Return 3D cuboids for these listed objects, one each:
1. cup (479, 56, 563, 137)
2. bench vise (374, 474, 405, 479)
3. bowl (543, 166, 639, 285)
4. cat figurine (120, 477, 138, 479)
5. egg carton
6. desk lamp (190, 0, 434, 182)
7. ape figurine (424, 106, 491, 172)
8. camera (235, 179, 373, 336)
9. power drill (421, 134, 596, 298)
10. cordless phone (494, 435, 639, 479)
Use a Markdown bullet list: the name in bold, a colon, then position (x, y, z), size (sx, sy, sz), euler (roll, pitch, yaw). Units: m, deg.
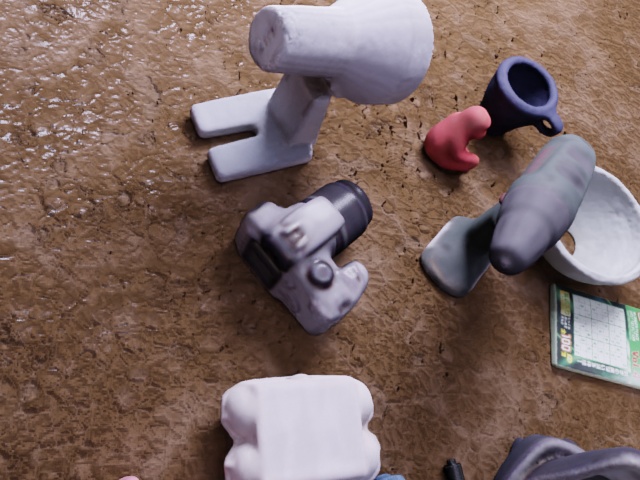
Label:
- **cup**: position (0.263, -0.173, 0.770), size (0.092, 0.094, 0.118), euler (-35, 83, -28)
- **bench vise**: position (0.120, 0.290, 0.454), size (0.122, 0.219, 0.207), euler (-29, 80, -27)
- **bowl**: position (0.334, -0.012, 0.741), size (0.168, 0.074, 0.167), euler (8, 66, -17)
- **cat figurine**: position (-0.157, 0.247, 0.428), size (0.067, 0.117, 0.128), euler (31, 62, -5)
- **egg carton**: position (-0.017, 0.180, 0.535), size (0.150, 0.069, 0.107), euler (0, 69, -20)
- **desk lamp**: position (-0.012, -0.165, 0.598), size (0.204, 0.213, 0.118), euler (-19, 76, -26)
- **ape figurine**: position (0.181, -0.134, 0.725), size (0.076, 0.092, 0.078), euler (18, 64, -12)
- **camera**: position (0.006, 0.002, 0.599), size (0.137, 0.100, 0.143), euler (-38, 85, -29)
- **power drill**: position (0.198, -0.014, 0.615), size (0.075, 0.208, 0.230), euler (44, 61, 2)
- **cordless phone**: position (0.271, 0.247, 0.547), size (0.148, 0.184, 0.094), euler (28, 62, -7)
